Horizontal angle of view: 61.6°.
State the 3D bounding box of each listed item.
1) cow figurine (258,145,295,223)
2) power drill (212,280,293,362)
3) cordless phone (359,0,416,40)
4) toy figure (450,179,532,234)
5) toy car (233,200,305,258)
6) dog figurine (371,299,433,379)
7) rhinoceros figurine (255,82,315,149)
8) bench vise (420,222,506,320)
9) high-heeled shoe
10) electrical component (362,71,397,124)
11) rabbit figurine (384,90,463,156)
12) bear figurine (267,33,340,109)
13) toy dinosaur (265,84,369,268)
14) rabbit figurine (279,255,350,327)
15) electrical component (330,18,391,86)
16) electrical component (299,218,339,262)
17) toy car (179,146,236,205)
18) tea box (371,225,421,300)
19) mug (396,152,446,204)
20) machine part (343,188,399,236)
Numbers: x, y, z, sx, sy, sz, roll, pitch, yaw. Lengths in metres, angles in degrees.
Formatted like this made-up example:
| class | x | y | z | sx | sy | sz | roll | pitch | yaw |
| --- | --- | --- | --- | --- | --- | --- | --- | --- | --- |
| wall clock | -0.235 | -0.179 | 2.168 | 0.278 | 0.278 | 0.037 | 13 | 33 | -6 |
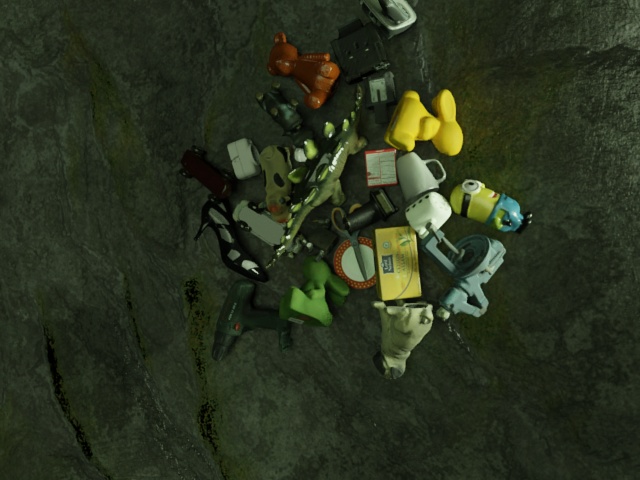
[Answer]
| class | x | y | z | sx | sy | sz | roll | pitch | yaw |
| --- | --- | --- | --- | --- | --- | --- | --- | --- | --- |
| cow figurine | -0.103 | -0.138 | 1.327 | 0.086 | 0.127 | 0.194 | -10 | 87 | 20 |
| power drill | -0.171 | 0.230 | 1.398 | 0.208 | 0.086 | 0.232 | 14 | 94 | 23 |
| cordless phone | 0.135 | -0.540 | 1.208 | 0.089 | 0.184 | 0.146 | -39 | 82 | 19 |
| toy figure | 0.381 | -0.070 | 1.214 | 0.180 | 0.082 | 0.089 | 31 | 100 | 10 |
| toy car | -0.131 | -0.029 | 1.374 | 0.202 | 0.056 | 0.073 | 33 | 97 | 5 |
| dog figurine | 0.198 | 0.239 | 1.243 | 0.121 | 0.172 | 0.190 | -4 | 93 | -19 |
| rhinoceros figurine | -0.086 | -0.301 | 1.326 | 0.073 | 0.112 | 0.190 | -35 | 68 | -13 |
| bench vise | 0.299 | 0.058 | 1.201 | 0.223 | 0.129 | 0.240 | -46 | 114 | 6 |
| high-heeled shoe | -0.214 | -0.004 | 1.413 | 0.249 | 0.086 | 0.145 | 35 | 71 | -6 |
| electrical component | 0.146 | -0.336 | 1.285 | 0.075 | 0.048 | 0.119 | -11 | 90 | 17 |
| rabbit figurine | 0.252 | -0.261 | 1.239 | 0.173 | 0.122 | 0.162 | 24 | 89 | -2 |
| bear figurine | -0.053 | -0.415 | 1.300 | 0.196 | 0.132 | 0.120 | 29 | 120 | 7 |
| toy dinosaur | -0.004 | -0.145 | 1.261 | 0.105 | 0.198 | 0.471 | 25 | 97 | 20 |
| rabbit figurine | -0.008 | 0.117 | 1.313 | 0.159 | 0.121 | 0.170 | 14 | 64 | -1 |
| electrical component | 0.093 | -0.456 | 1.290 | 0.115 | 0.058 | 0.134 | -23 | 87 | 14 |
| electrical component | -0.001 | -0.005 | 1.327 | 0.078 | 0.045 | 0.102 | 35 | 74 | 27 |
| toy car | -0.296 | -0.172 | 1.408 | 0.202 | 0.053 | 0.089 | 38 | 108 | 31 |
| tea box | 0.179 | 0.052 | 1.272 | 0.098 | 0.068 | 0.169 | -7 | 93 | -4 |
| mug | 0.230 | -0.154 | 1.254 | 0.109 | 0.080 | 0.107 | -29 | 76 | 20 |
| machine part | 0.116 | -0.066 | 1.295 | 0.139 | 0.039 | 0.084 | -33 | 90 | -12 |
